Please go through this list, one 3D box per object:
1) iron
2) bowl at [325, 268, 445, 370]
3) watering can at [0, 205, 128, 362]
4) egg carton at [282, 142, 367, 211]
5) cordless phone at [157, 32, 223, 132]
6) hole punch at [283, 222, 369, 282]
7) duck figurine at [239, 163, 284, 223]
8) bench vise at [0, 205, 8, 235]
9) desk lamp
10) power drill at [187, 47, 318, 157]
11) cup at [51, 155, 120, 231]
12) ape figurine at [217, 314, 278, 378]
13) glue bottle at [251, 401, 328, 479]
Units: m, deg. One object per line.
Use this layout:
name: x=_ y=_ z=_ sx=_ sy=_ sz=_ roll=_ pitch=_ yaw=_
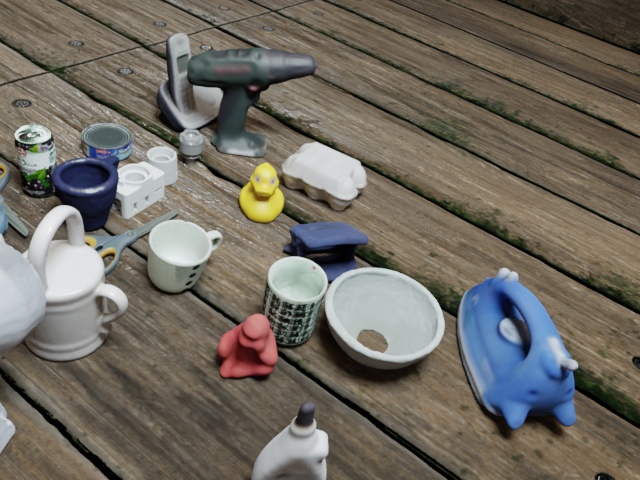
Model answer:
iron: x=0.268 y=0.124 z=0.793 sx=0.119 sy=0.141 sz=0.258 roll=2 pitch=41 yaw=-14
bowl: x=0.082 y=0.120 z=0.795 sx=0.167 sy=0.075 sz=0.167 roll=8 pitch=40 yaw=-7
watering can: x=-0.313 y=0.044 z=0.672 sx=0.173 sy=0.194 sz=0.100 roll=3 pitch=41 yaw=-13
egg carton: x=0.009 y=-0.119 z=1.056 sx=0.150 sy=0.069 sz=0.107 roll=25 pitch=41 yaw=13
cordless phone: x=-0.249 y=-0.319 z=1.121 sx=0.094 sy=0.185 sz=0.148 roll=26 pitch=41 yaw=14
hole punch: x=0.008 y=0.003 z=0.896 sx=0.109 sy=0.091 sz=0.101 roll=-5 pitch=43 yaw=-21
duck figurine: x=-0.096 y=-0.092 z=0.980 sx=0.077 sy=0.086 sz=0.104 roll=7 pitch=40 yaw=-8
bench vise: x=-0.521 y=-0.065 z=0.718 sx=0.208 sy=0.220 sz=0.121 roll=-25 pitch=53 yaw=-37
desk lamp: x=-0.356 y=0.130 z=0.544 sx=0.118 sy=0.213 sz=0.203 roll=14 pitch=40 yaw=0
power drill: x=-0.133 y=-0.263 z=1.073 sx=0.230 sy=0.208 sz=0.075 roll=6 pitch=40 yaw=-9
cup: x=-0.346 y=-0.071 z=0.874 sx=0.091 sy=0.095 sz=0.118 roll=21 pitch=40 yaw=9
ape figurine: x=-0.086 y=0.129 z=0.720 sx=0.077 sy=0.092 sz=0.076 roll=30 pitch=42 yaw=18
glue bottle: x=-0.024 y=0.215 z=0.575 sx=0.078 sy=0.173 sz=0.037 roll=6 pitch=40 yaw=-9
